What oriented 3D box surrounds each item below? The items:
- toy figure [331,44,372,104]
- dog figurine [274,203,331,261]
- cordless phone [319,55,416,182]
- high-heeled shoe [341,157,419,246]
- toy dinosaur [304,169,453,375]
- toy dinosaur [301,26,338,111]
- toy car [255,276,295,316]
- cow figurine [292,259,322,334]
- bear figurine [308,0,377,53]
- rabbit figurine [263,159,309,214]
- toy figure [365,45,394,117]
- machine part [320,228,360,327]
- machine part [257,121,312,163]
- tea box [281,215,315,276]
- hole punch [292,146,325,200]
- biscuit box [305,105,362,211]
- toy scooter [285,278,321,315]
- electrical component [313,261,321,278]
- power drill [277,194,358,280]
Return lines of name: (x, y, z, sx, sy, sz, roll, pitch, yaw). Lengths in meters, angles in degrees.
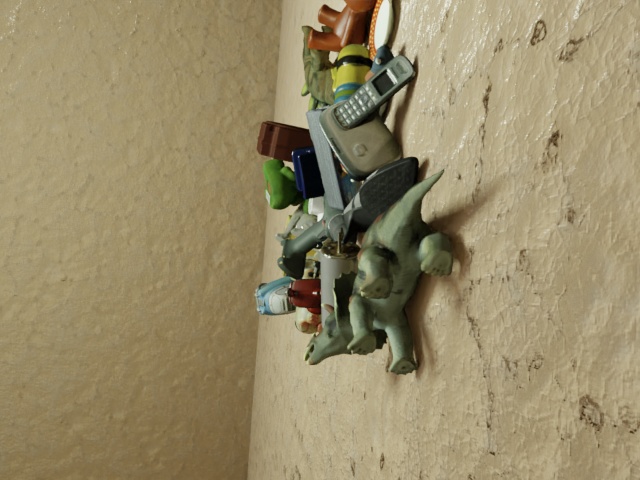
toy figure: (0.070, -0.307, 1.088, 0.089, 0.082, 0.180, 148, 131, -63)
dog figurine: (-0.007, -0.056, 1.382, 0.121, 0.173, 0.190, 58, -133, -41)
cordless phone: (0.101, -0.197, 0.880, 0.184, 0.088, 0.147, -39, 67, 26)
high-heeled shoe: (0.108, -0.080, 0.896, 0.248, 0.086, 0.145, -47, 6, 46)
toy dinosaur: (0.093, 0.042, 0.750, 0.192, 0.131, 0.404, -101, 26, -53)
toy dinosaur: (0.019, -0.396, 1.346, 0.472, 0.105, 0.198, -105, 14, -46)
toy car: (-0.092, 0.157, 1.476, 0.103, 0.162, 0.109, 16, 114, 58)
cow figurine: (-0.027, 0.145, 1.391, 0.127, 0.085, 0.195, 149, 124, -69)
bear figurine: (0.056, -0.481, 1.110, 0.195, 0.132, 0.120, 105, -177, -68)
rabbit figurine: (-0.047, -0.141, 1.363, 0.159, 0.170, 0.121, -126, 28, -57)
toy figure: (0.102, -0.275, 0.967, 0.154, 0.058, 0.064, 112, 154, -44)
machine part: (0.040, 0.092, 1.013, 0.079, 0.079, 0.242, -109, 16, -65)
machine part: (-0.058, -0.249, 1.393, 0.201, 0.201, 0.087, -120, 40, -72)
tea box: (-0.053, 0.020, 1.530, 0.068, 0.098, 0.169, -109, 28, -62)
hole punch: (-0.001, -0.159, 1.230, 0.092, 0.116, 0.142, -108, 8, -72)
biscuit box: (0.033, -0.160, 1.053, 0.063, 0.059, 0.202, 16, 124, 56)
toy scooter: (-0.016, 0.125, 1.194, 0.184, 0.135, 0.075, 130, 142, -74)
electrical component: (0.010, 0.083, 1.310, 0.102, 0.045, 0.078, -97, 15, -48)
power drill: (-0.002, -0.003, 1.152, 0.207, 0.086, 0.232, -47, 24, 31)
